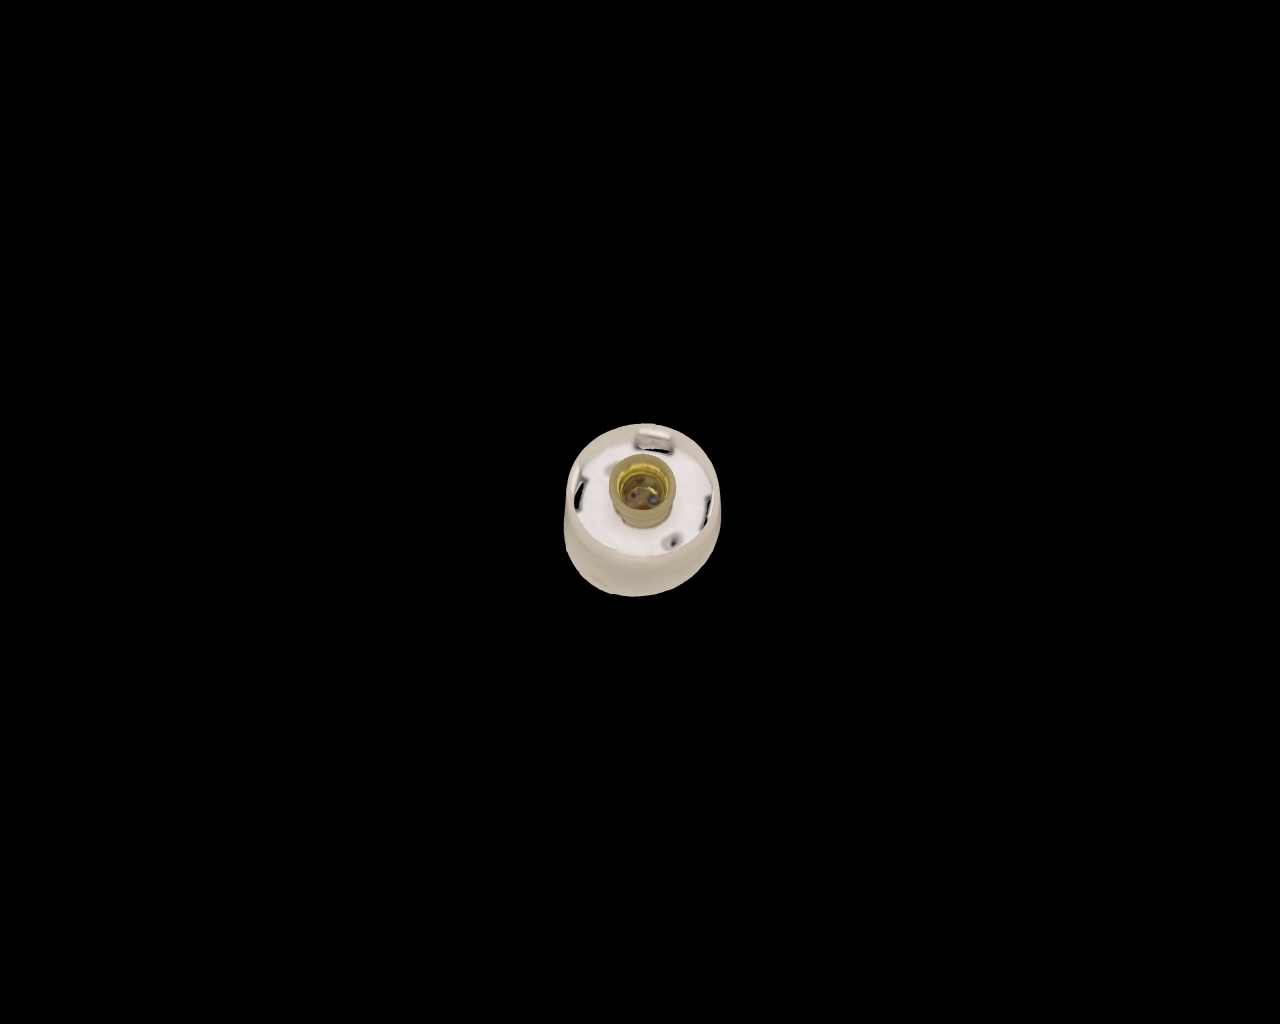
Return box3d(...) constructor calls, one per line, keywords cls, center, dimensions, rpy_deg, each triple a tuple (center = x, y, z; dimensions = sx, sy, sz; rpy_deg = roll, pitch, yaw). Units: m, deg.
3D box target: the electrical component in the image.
box3d(cls="electrical component", center=(0.001, -0.003, 0.650), dimensions=(0.099, 0.099, 0.064), rpy_deg=(0, -26, 0))
